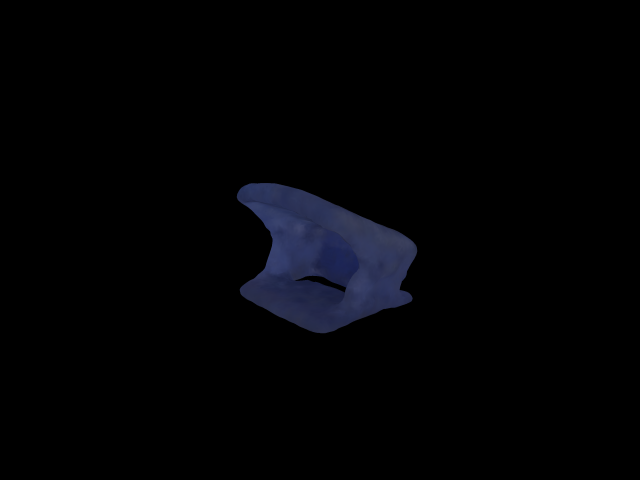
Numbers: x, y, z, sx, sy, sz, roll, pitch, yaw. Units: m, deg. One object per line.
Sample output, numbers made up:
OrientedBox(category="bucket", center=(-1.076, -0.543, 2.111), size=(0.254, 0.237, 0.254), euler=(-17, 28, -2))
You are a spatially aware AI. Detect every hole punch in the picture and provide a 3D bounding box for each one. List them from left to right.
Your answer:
OrientedBox(category="hole punch", center=(0.004, 0.001, 0.400), size=(0.101, 0.091, 0.108), euler=(-14, 21, -40))
